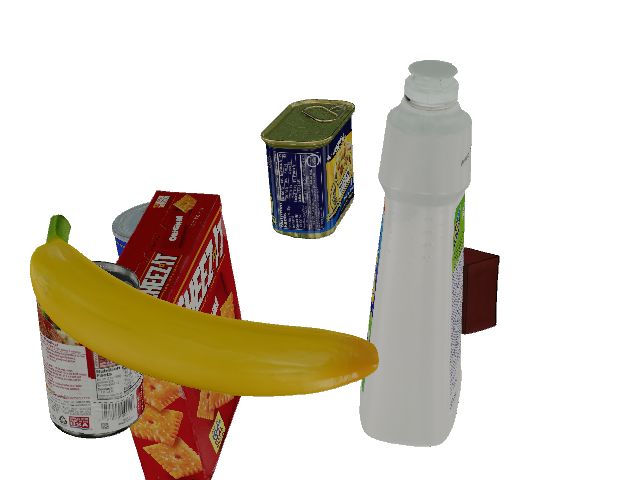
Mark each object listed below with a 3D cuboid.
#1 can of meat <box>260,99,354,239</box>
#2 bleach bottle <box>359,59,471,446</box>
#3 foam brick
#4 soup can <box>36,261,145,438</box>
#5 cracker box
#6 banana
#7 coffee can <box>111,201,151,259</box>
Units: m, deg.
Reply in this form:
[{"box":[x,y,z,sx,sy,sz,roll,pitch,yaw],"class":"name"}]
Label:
[{"box":[-0.007,-0.059,0.866,0.057,0.084,0.102,4,26,16],"class":"can of meat"},{"box":[0.064,0.006,0.677,0.068,0.251,0.102,6,31,8],"class":"bleach bottle"},{"box":[0.148,0.051,1.104,0.051,0.078,0.053,-14,20,-41],"class":"foam brick"},{"box":[-0.154,0.075,0.725,0.068,0.102,0.068,2,29,-1],"class":"soup can"},{"box":[-0.124,0.088,0.963,0.072,0.214,0.164,3,38,12],"class":"cracker box"},{"box":[-0.072,0.038,0.525,0.198,0.069,0.037,23,-37,16],"class":"banana"},{"box":[-0.165,0.039,1.167,0.103,0.140,0.103,-5,25,2],"class":"coffee can"}]
